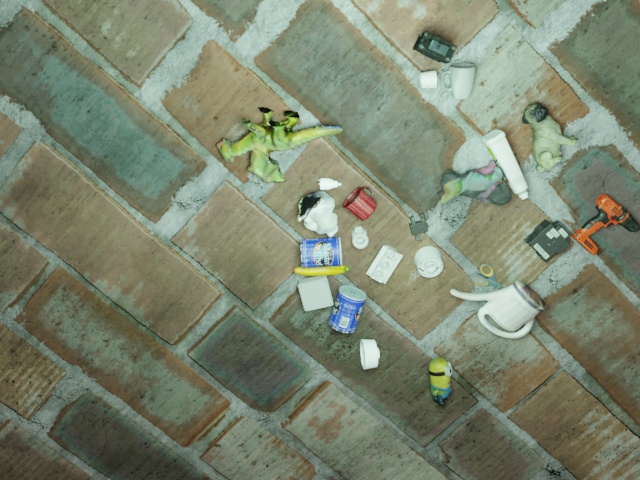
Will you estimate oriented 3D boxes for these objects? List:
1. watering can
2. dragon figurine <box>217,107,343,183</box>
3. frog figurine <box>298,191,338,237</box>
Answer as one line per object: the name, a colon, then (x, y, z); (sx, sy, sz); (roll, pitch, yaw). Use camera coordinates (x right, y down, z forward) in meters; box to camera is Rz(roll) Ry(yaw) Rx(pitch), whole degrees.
watering can: (0.650, 0.226, 1.839); (0.345, 0.106, 0.221); (37, 114, -17)
dragon figurine: (-0.144, -0.301, 1.717); (0.410, 0.125, 0.237); (10, 124, -1)
frog figurine: (0.005, -0.089, 1.771); (0.157, 0.124, 0.137); (32, 94, -39)
